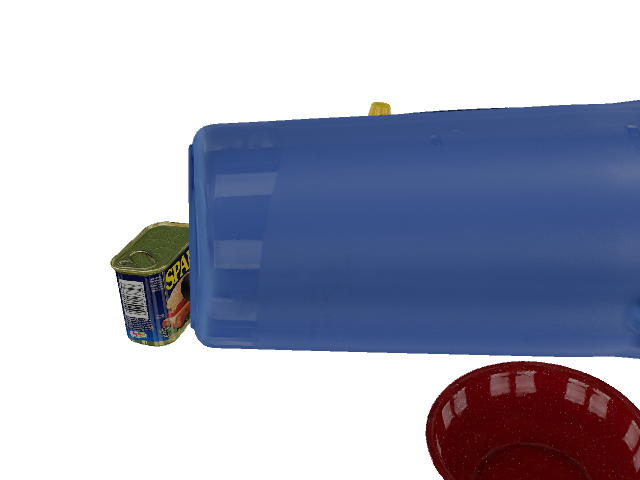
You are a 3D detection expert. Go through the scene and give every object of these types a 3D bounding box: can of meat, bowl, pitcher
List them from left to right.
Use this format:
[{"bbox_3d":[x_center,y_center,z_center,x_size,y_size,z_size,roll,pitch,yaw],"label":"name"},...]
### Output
[{"bbox_3d":[-0.153,0.042,1.029,0.057,0.084,0.102,5,27,18],"label":"can of meat"},{"bbox_3d":[0.056,-0.010,0.536,0.242,0.145,0.149,-1,-6,-7],"label":"pitcher"},{"bbox_3d":[0.155,0.159,0.765,0.162,0.055,0.162,-1,36,0],"label":"bowl"}]

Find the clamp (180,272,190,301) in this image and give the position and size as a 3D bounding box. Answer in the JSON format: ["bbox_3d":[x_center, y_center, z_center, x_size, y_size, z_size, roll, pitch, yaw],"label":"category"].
[{"bbox_3d":[0.014,0.007,0.828,0.210,0.036,0.164,3,30,10],"label":"clamp"}]

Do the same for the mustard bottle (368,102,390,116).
[{"bbox_3d":[0.051,-0.044,1.077,0.096,0.192,0.058,-2,21,-20],"label":"mustard bottle"}]
